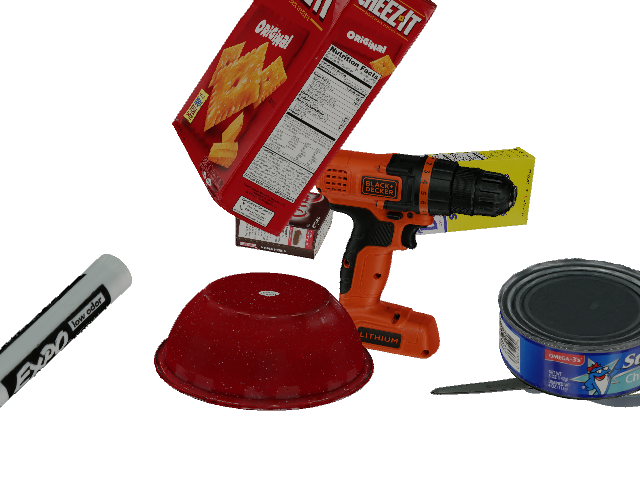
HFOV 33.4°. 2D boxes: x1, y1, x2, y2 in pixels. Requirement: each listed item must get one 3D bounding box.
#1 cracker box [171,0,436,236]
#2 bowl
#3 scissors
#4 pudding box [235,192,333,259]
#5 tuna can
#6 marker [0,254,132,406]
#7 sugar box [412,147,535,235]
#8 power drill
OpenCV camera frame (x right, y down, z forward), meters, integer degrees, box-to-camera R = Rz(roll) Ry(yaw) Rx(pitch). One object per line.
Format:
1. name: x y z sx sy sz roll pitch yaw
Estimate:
1. cracker box: -0.023 -0.135 0.844 0.072 0.214 0.164 26 17 -30
2. bowl: -0.039 0.064 0.775 0.162 0.055 0.162 3 17 -1
3. scissors: 0.186 0.109 0.909 0.201 0.016 0.096 5 29 -7
4. pudding box: -0.037 -0.022 1.155 0.090 0.039 0.113 9 25 7
5. tuna can: 0.135 0.045 0.549 0.086 0.034 0.086 -4 28 2
6. marker: -0.123 0.048 0.443 0.020 0.020 0.121 0 35 40
7. sugar box: 0.172 -0.060 1.303 0.176 0.093 0.048 -7 24 -22
8. power drill: 0.081 0.012 0.987 0.185 0.188 0.057 10 20 17
